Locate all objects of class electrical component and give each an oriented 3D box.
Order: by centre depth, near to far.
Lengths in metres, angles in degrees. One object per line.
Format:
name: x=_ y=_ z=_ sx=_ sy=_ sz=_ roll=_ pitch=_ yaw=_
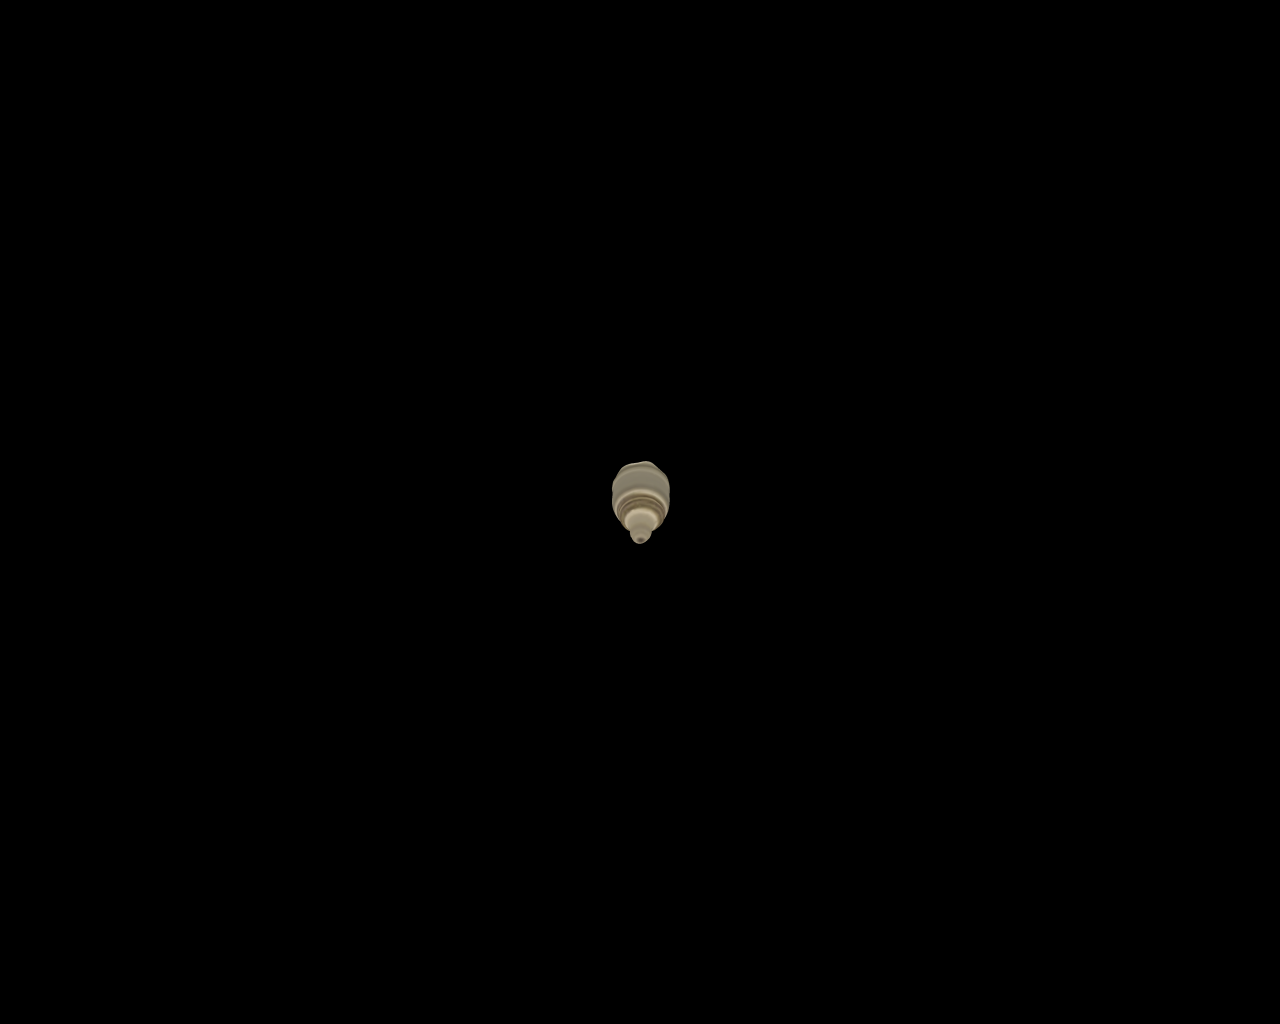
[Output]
electrical component: x=0.001 y=-0.003 z=0.650 sx=0.035 sy=0.035 sz=0.061 roll=0 pitch=39 yaw=0
